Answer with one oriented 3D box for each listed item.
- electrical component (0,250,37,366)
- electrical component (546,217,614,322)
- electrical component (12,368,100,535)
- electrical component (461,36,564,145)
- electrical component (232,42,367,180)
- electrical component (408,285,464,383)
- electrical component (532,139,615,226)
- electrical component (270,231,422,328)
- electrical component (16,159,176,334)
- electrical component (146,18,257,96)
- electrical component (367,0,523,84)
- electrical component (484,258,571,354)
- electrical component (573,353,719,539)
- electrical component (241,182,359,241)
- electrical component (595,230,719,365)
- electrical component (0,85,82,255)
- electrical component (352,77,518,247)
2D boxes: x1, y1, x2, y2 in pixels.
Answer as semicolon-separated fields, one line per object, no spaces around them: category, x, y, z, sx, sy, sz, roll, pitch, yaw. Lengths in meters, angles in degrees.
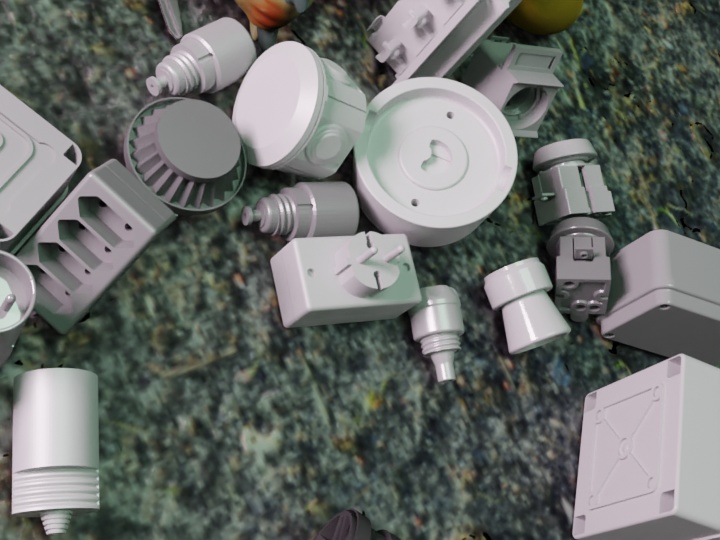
electrical component;-0.198;0.038;0.537;0.043;0.077;0.079;22;60;-20
electrical component;0.158;-0.004;0.769;0.048;0.066;0.055;1;56;7
electrical component;-0.157;0.095;0.556;0.043;0.043;0.081;5;68;-28
electrical component;0.107;-0.133;0.783;0.042;0.081;0.063;-1;42;-31
electrical component;-0.039;-0.099;0.678;0.051;0.080;0.080;16;61;-43
electrical component;0.052;0.043;0.702;0.035;0.035;0.061;0;73;-29
electrical component;0.155;-0.065;0.799;0.066;0.048;0.055;-5;80;-31
electrical component;0.000;0.000;0.665;0.083;0.076;0.047;-3;72;-30
electrical component;-0.145;-0.018;0.599;0.047;0.083;0.075;43;17;-7
electrical component;-0.102;-0.131;0.684;0.078;0.040;0.040;-35;89;-35
electrical component;0.060;-0.179;0.745;0.063;0.121;0.079;47;55;-1
electrical component;0.114;0.025;0.738;0.045;0.045;0.055;-13;76;-33
electrical component;0.195;0.124;0.704;0.056;0.109;0.108;21;61;-17
electrical component;-0.037;-0.035;0.680;0.078;0.040;0.040;-4;72;-30
electrical component;0.237;0.024;0.788;0.113;0.078;0.057;17;60;-23
electrical component;-0.219;-0.060;0.578;0.113;0.057;0.078;39;56;-10
electrical component;0.046;-0.067;0.722;0.108;0.060;0.108;2;70;-7
